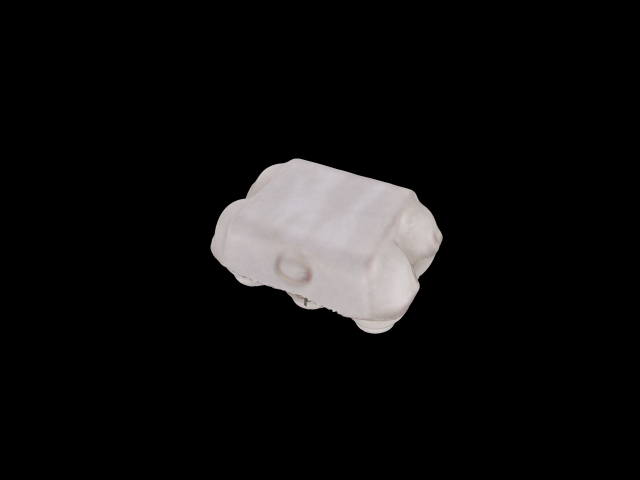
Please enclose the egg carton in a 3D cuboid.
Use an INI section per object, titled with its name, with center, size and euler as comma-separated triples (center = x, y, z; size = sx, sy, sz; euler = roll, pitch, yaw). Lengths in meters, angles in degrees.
[egg carton]
center = 0.004, 0.001, 0.400
size = 0.150, 0.069, 0.107
euler = 18, 44, 19
